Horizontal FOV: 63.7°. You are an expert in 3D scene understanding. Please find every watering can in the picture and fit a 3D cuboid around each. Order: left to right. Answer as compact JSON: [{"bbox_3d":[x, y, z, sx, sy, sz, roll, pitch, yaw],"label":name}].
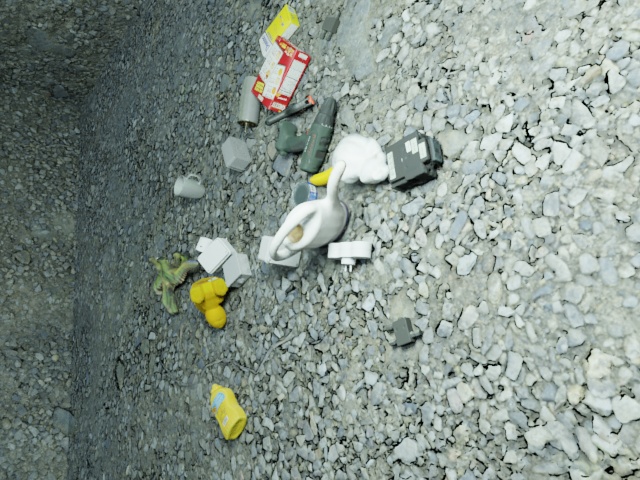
[{"bbox_3d":[0.004,-0.067,1.325,0.105,0.225,0.342,51,117,19],"label":"watering can"}]

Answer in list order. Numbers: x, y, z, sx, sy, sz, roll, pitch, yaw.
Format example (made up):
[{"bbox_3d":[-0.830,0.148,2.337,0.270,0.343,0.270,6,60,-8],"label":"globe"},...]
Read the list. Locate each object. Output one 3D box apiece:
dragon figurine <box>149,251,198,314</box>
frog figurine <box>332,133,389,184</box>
[{"bbox_3d":[-0.577,0.175,2.048,0.411,0.123,0.241,8,103,52],"label":"dragon figurine"},{"bbox_3d":[0.104,-0.196,1.318,0.136,0.121,0.163,-42,37,11],"label":"frog figurine"}]
